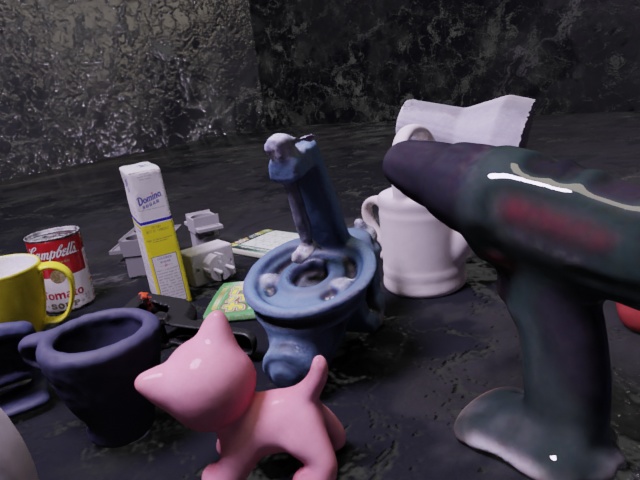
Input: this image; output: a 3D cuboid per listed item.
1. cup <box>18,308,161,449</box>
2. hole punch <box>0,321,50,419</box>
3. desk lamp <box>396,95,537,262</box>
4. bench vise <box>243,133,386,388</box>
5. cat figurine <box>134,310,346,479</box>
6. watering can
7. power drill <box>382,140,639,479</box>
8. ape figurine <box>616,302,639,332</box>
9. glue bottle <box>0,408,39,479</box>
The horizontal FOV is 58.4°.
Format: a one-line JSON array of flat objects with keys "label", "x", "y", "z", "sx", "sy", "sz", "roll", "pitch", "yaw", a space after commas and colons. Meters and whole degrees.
[{"label": "cup", "x": -0.178, "y": 0.114, "z": 0.455, "sx": 0.117, "sy": 0.095, "sz": 0.092, "roll": -4, "pitch": 17, "yaw": 11}, {"label": "hole punch", "x": -0.311, "y": 0.113, "z": 0.518, "sx": 0.109, "sy": 0.091, "sz": 0.100, "roll": -16, "pitch": 19, "yaw": -28}, {"label": "desk lamp", "x": 0.183, "y": -0.084, "z": 0.767, "sx": 0.202, "sy": 0.214, "sz": 0.118, "roll": 1, "pitch": 18, "yaw": 26}, {"label": "bench vise", "x": -0.007, "y": 0.003, "z": 0.539, "sx": 0.121, "sy": 0.220, "sz": 0.207, "roll": -4, "pitch": 17, "yaw": 9}, {"label": "cat figurine", "x": -0.052, "y": 0.106, "z": 0.389, "sx": 0.127, "sy": 0.118, "sz": 0.067, "roll": -5, "pitch": 17, "yaw": 7}, {"label": "watering can", "x": 0.125, "y": -0.039, "z": 0.672, "sx": 0.172, "sy": 0.194, "sz": 0.101, "roll": -1, "pitch": 17, "yaw": 19}, {"label": "power drill", "x": 0.133, "y": 0.041, "z": 0.374, "sx": 0.076, "sy": 0.208, "sz": 0.228, "roll": -20, "pitch": 21, "yaw": -37}, {"label": "ape figurine", "x": 0.310, "y": 0.035, "z": 0.529, "sx": 0.076, "sy": 0.092, "sz": 0.077, "roll": -14, "pitch": 18, "yaw": -22}, {"label": "glue bottle", "x": -0.229, "y": 0.110, "z": 0.347, "sx": 0.078, "sy": 0.173, "sz": 0.037, "roll": -11, "pitch": 17, "yaw": -12}]
